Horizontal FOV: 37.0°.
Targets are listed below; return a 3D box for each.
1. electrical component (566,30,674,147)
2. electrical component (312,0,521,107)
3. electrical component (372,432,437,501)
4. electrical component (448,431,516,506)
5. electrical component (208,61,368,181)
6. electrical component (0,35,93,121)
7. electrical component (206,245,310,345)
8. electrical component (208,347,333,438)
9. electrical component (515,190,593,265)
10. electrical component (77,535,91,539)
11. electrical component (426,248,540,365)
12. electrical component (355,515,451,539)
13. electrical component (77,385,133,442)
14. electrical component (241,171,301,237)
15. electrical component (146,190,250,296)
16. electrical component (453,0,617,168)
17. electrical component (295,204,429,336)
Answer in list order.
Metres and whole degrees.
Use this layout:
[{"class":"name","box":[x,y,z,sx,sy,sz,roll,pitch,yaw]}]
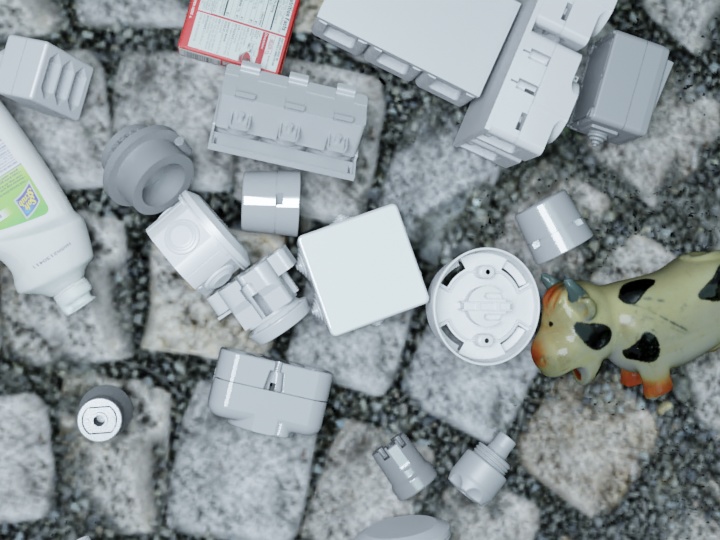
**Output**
[{"class":"electrical component","box":[0.227,-0.151,0.942,0.061,0.062,0.096,17,87,-8]},{"class":"electrical component","box":[0.045,-0.213,0.914,0.150,0.062,0.089,25,86,-8]},{"class":"electrical component","box":[0.037,0.167,0.920,0.040,0.040,0.046,-35,88,-8]},{"class":"electrical component","box":[0.109,0.169,0.928,0.043,0.043,0.062,40,82,-6]},{"class":"electrical component","box":[-0.058,-0.124,0.890,0.121,0.063,0.078,12,47,-9]},{"class":"electrical component","box":[-0.269,-0.157,0.867,0.077,0.066,0.047,14,87,21]},{"class":"electrical component","box":[-0.079,0.025,0.893,0.078,0.058,0.057,-33,97,11]},{"class":"electrical component","box":[-0.076,0.104,0.895,0.095,0.054,0.059,14,87,-8]},{"class":"electrical component","box":[0.167,-0.038,0.935,0.055,0.055,0.047,-28,90,-8]},{"class":"electrical component","box":[-0.235,0.270,0.873,0.079,0.043,0.077,-31,94,-8]},{"class":"electrical component","box":[0.104,0.031,0.919,0.099,0.064,0.099,0,89,-9]},{"class":"electrical component","box":[0.038,0.239,0.898,0.080,0.080,0.051,-10,93,-9]},{"class":"electrical component","box":[-0.208,0.118,0.868,0.044,0.065,0.044,0,89,-9]},{"class":"electrical component","box":[-0.074,-0.056,0.898,0.047,0.055,0.055,3,89,-5]},{"class":"electrical component","box":[-0.131,-0.022,0.876,0.051,0.080,0.080,-41,95,-2]},{"class":"electrical component","box":[0.153,-0.184,0.909,0.060,0.105,0.186,24,86,-8]},{"class":"electrical component","box":[0.000,0.000,0.911,0.100,0.048,0.099,-20,92,-8]}]
